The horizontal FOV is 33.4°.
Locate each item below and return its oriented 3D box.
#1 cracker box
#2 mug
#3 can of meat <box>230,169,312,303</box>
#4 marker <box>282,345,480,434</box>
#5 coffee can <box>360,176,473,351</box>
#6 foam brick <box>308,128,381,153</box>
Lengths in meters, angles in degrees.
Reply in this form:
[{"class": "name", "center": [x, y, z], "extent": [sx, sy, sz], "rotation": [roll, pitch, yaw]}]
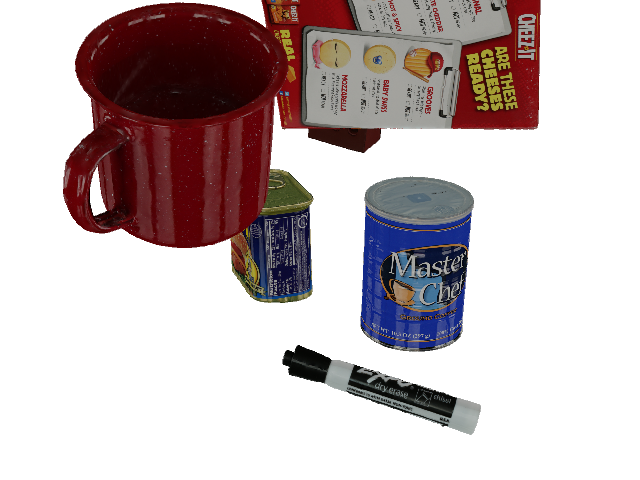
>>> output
[{"class": "cracker box", "center": [0.066, -0.173, 0.850], "extent": [0.214, 0.164, 0.072], "rotation": [1, 39, 11]}, {"class": "mug", "center": [-0.070, -0.044, 0.489], "extent": [0.093, 0.081, 0.117], "rotation": [28, 49, 21]}, {"class": "can of meat", "center": [-0.043, -0.004, 0.878], "extent": [0.057, 0.084, 0.102], "rotation": [-8, 22, -16]}, {"class": "marker", "center": [0.035, 0.088, 0.638], "extent": [0.121, 0.020, 0.020], "rotation": [17, 2, 6]}, {"class": "coffee can", "center": [0.092, 0.021, 1.033], "extent": [0.103, 0.140, 0.103], "rotation": [1, 25, -1]}, {"class": "foam brick", "center": [0.030, -0.146, 1.282], "extent": [0.078, 0.053, 0.051], "rotation": [17, 32, 21]}]
